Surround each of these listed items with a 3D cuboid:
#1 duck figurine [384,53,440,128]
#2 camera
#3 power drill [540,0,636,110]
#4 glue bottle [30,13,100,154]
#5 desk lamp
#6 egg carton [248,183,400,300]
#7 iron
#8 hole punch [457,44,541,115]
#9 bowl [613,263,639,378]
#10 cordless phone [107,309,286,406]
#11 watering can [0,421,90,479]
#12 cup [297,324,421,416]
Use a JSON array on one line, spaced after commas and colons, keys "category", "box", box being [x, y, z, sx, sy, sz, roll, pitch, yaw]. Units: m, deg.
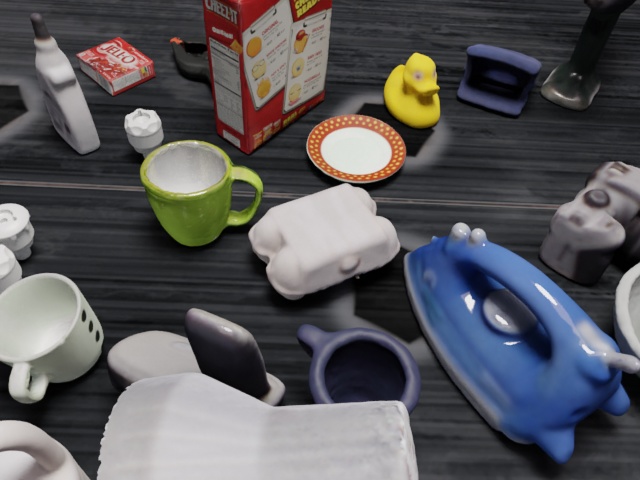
[{"category": "duck figurine", "box": [0.133, -0.219, 0.799, 0.078, 0.086, 0.104, -15, 53, -16]}, {"category": "camera", "box": [0.344, -0.012, 0.633, 0.143, 0.101, 0.136, -36, 61, -28]}, {"category": "power drill", "box": [0.386, -0.294, 0.799, 0.075, 0.208, 0.230, 28, 54, 18]}, {"category": "glue bottle", "box": [-0.312, -0.189, 0.686, 0.037, 0.173, 0.078, -34, 60, -27]}, {"category": "desk lamp", "box": [-0.022, 0.170, 0.386, 0.203, 0.213, 0.118, 0, 51, -3]}, {"category": "egg carton", "box": [0.006, 0.002, 0.619, 0.150, 0.069, 0.107, -21, 55, -20]}, {"category": "iron", "box": [0.171, 0.063, 0.533, 0.119, 0.141, 0.257, -27, 57, -23]}, {"category": "hole punch", "box": [0.261, -0.251, 0.831, 0.108, 0.091, 0.101, 21, 52, 13]}, {"category": "bowl", "box": [0.360, 0.101, 0.559, 0.167, 0.075, 0.167, 2, 51, -2]}, {"category": "cordless phone", "box": [-0.104, 0.093, 0.461, 0.147, 0.185, 0.094, 18, 52, 11]}, {"category": "watering can", "box": [-0.199, 0.183, 0.375, 0.172, 0.194, 0.101, 21, 52, 13]}, {"category": "cup", "box": [0.024, 0.130, 0.498, 0.117, 0.095, 0.092, 35, 57, 23]}]
